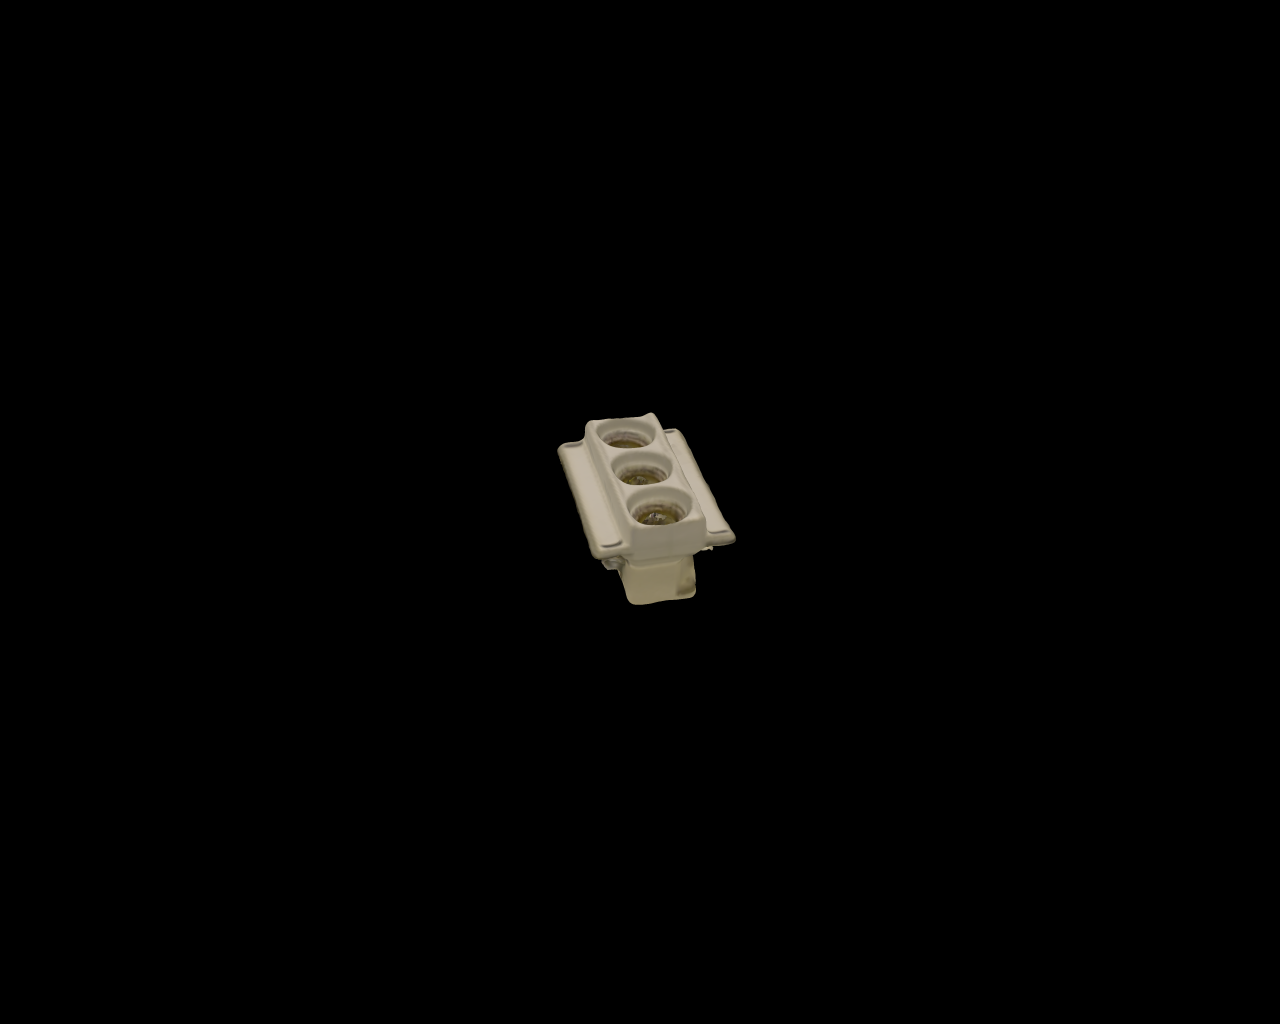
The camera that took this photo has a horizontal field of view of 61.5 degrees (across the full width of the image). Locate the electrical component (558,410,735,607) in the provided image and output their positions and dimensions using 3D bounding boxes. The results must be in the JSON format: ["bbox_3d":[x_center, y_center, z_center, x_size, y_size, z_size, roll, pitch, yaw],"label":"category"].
[{"bbox_3d":[0.001,-0.003,0.650,0.079,0.063,0.121,-8,36,-11],"label":"electrical component"}]
